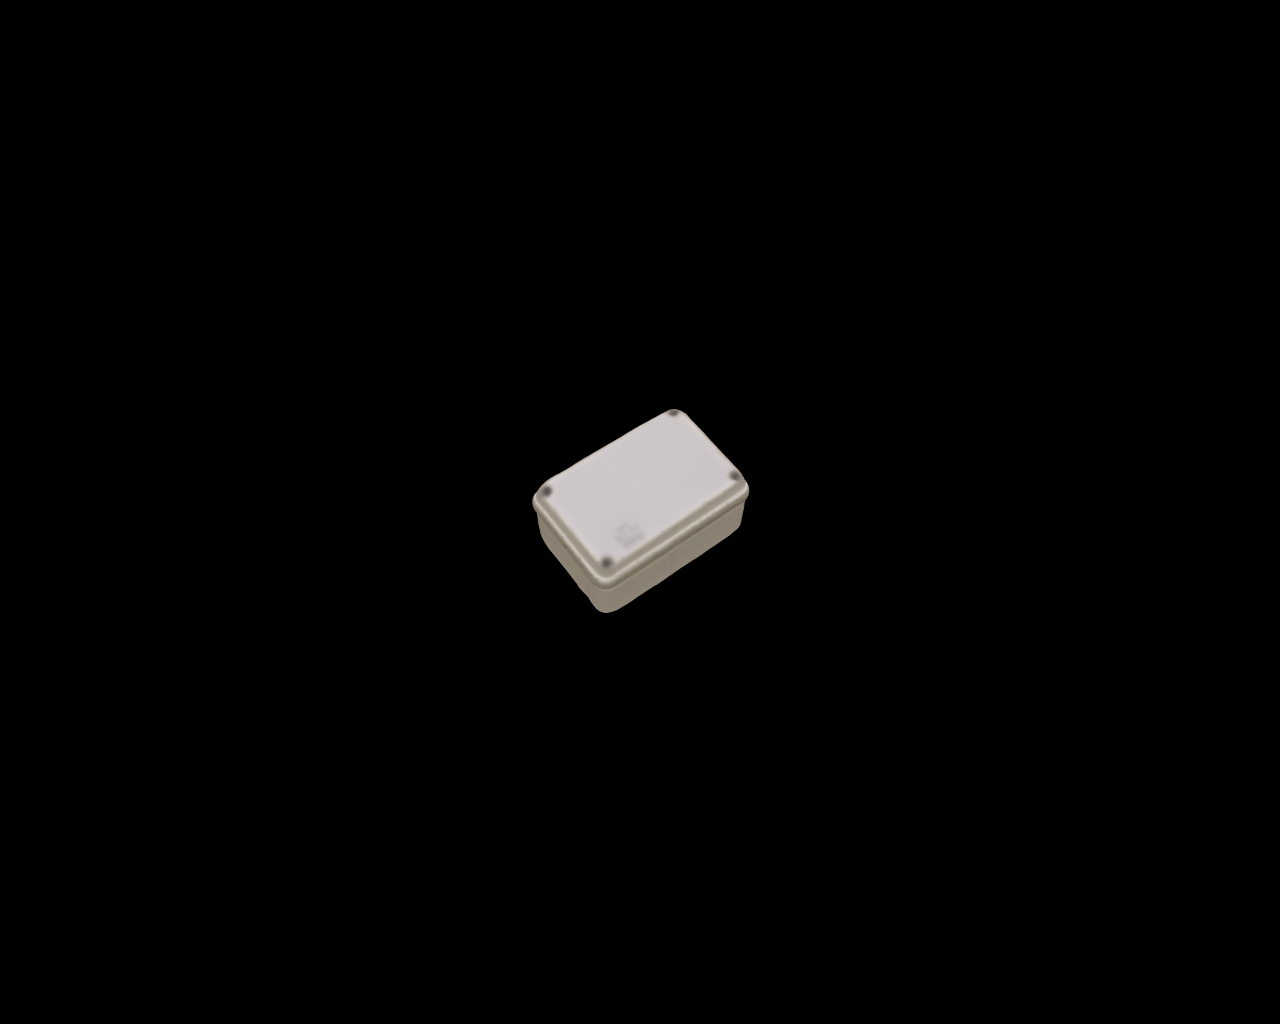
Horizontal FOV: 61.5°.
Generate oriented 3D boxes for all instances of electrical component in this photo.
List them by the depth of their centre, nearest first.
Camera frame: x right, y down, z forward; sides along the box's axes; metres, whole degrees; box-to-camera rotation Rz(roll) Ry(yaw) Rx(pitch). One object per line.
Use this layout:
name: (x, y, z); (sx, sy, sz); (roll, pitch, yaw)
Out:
electrical component: (0.001, -0.003, 0.650); (0.113, 0.078, 0.057); (-32, -26, -18)
